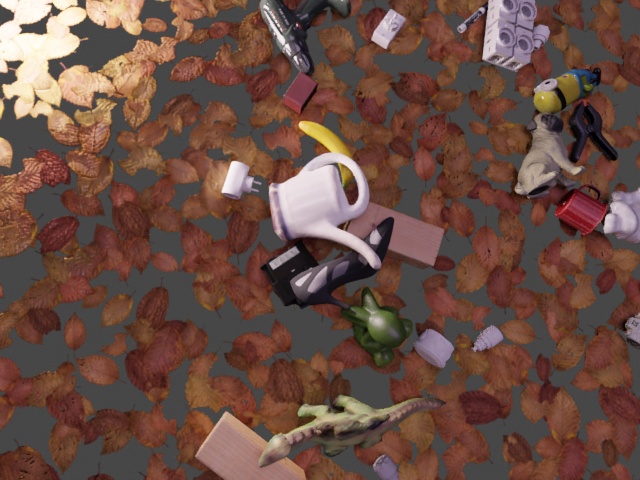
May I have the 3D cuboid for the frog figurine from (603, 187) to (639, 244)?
[{"bbox_3d":[0.731,-0.049,1.229,0.160,0.123,0.136,-29,104,-10],"label":"frog figurine"}]

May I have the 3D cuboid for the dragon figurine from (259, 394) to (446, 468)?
[{"bbox_3d":[0.080,0.366,1.012,0.411,0.240,0.123,-14,77,-7],"label":"dragon figurine"}]

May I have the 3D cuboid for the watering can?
[{"bbox_3d":[0.003,-0.055,1.101,0.224,0.102,0.356,-19,48,9],"label":"watering can"}]
